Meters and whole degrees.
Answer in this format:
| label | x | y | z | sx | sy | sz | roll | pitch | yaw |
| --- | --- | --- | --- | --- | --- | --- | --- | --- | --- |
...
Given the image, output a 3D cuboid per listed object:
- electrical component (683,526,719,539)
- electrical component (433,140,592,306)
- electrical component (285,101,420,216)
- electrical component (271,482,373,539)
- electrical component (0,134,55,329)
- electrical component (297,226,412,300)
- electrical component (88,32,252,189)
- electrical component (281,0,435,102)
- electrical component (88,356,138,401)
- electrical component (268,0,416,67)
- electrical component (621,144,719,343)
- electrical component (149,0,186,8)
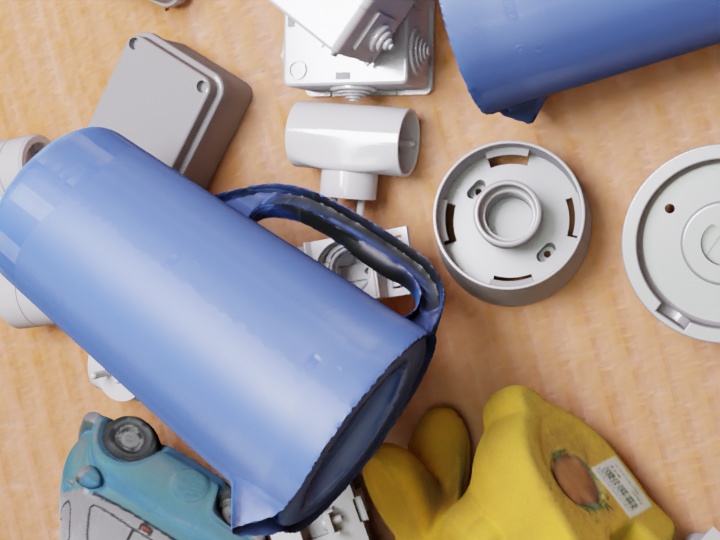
| label | x | y | z | sx | sy | sz | roll | pitch | yaw |
| --- | --- | --- | --- | --- | --- | --- | --- | --- | --- |
| electrical component | 0.172 | 0.251 | 0.606 | 0.105 | 0.060 | 0.186 | 43 | 83 | 13 |
| electrical component | 0.092 | -0.029 | 0.659 | 0.099 | 0.064 | 0.099 | -1 | 83 | 12 |
| electrical component | -0.006 | -0.067 | 0.692 | 0.077 | 0.043 | 0.079 | 7 | 97 | 21 |
| electrical component | -0.026 | 0.163 | 0.705 | 0.063 | 0.078 | 0.121 | -19 | 87 | 0 |
| electrical component | -0.256 | -0.025 | 0.788 | 0.074 | 0.052 | 0.138 | -7 | 91 | 22 |
| electrical component | 0.000 | 0.000 | 0.684 | 0.081 | 0.064 | 0.042 | -9 | 87 | 22 |
| electrical component | -0.136 | -0.095 | 0.734 | 0.078 | 0.057 | 0.113 | 33 | 105 | 16 |
| electrical component | -0.002 | -0.157 | 0.681 | 0.100 | 0.048 | 0.099 | 2 | 95 | 21 |
| electrical component | -0.154 | 0.069 | 0.741 | 0.077 | 0.079 | 0.043 | 7 | 96 | 21 |
| electrical component | -0.012 | -0.164 | 0.623 | 0.096 | 0.062 | 0.061 | 41 | 107 | 14 |
| electrical component | 0.206 | -0.016 | 0.604 | 0.108 | 0.060 | 0.108 | 2 | 95 | 21 |
| electrical component | -0.164 | -0.235 | 0.734 | 0.113 | 0.057 | 0.078 | 27 | 103 | 17 |
